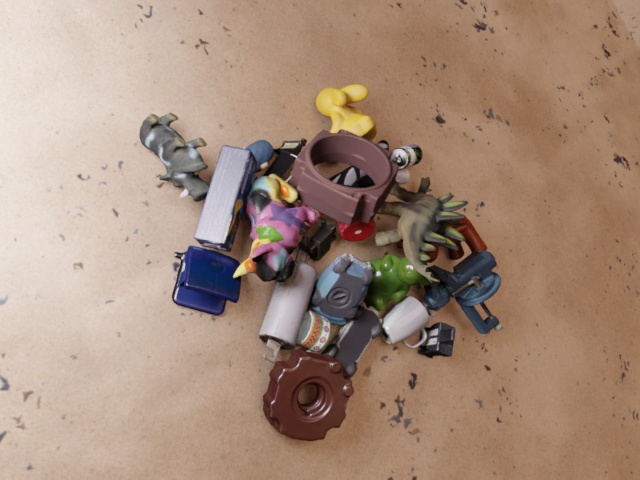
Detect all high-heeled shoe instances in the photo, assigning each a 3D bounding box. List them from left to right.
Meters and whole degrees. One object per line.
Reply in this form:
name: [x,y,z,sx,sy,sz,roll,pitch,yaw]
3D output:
high-heeled shoe: [0.090,-0.173,1.313,0.145,0.086,0.249,9,44,5]

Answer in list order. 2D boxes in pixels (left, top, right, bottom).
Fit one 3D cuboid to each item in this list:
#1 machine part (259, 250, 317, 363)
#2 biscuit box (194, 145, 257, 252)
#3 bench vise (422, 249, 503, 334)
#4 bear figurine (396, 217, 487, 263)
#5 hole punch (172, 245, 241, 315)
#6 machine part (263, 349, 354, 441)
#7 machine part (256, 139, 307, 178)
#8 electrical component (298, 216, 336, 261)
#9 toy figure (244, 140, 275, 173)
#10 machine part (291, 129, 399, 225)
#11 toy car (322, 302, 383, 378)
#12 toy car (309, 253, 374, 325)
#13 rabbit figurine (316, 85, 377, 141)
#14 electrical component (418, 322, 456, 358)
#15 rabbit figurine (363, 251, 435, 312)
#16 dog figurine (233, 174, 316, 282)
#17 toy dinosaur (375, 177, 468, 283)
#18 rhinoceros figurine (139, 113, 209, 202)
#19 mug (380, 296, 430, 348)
machine part: [-0.063,0.131,1.094,0.079,0.079,0.243,28,61,-21]
biscuit box: [-0.180,-0.082,1.041,0.063,0.059,0.202,11,73,9]
bench vise: [0.361,0.147,1.309,0.223,0.129,0.240,-41,108,-10]
bear figurine: [0.298,0.011,1.333,0.196,0.120,0.132,-27,93,-33]
hole punch: [-0.209,0.070,1.019,0.142,0.092,0.116,18,62,-22]
machine part: [-0.022,0.301,1.043,0.179,0.056,0.179,-2,95,-21]
machine part: [-0.088,-0.169,1.186,0.139,0.084,0.039,-58,133,-23]
electrical component: [-0.003,-0.002,1.182,0.045,0.078,0.102,30,56,20]
toy figure: [-0.160,-0.154,1.140,0.154,0.064,0.057,-46,138,-29]
machine part: [0.055,-0.142,1.158,0.202,0.087,0.201,27,48,11]
toy car: [0.067,0.221,1.159,0.073,0.056,0.202,43,56,-5]
toy car: [0.041,0.091,1.151,0.109,0.161,0.103,21,20,-17]
rabbit figurine: [0.049,-0.295,1.276,0.122,0.162,0.173,-25,71,-23]
electrical component: [0.284,0.230,1.250,0.047,0.119,0.075,24,61,-23]
rabbit figurine: [0.188,0.084,1.207,0.159,0.170,0.121,-10,81,-33]
dog figurine: [-0.110,-0.016,1.056,0.191,0.108,0.219,46,37,-4]
toy dinosaur: [0.225,-0.040,1.199,0.471,0.199,0.104,-60,148,-54]
rhinoceros figurine: [-0.280,-0.159,1.039,0.190,0.112,0.073,48,27,6]
mug: [0.191,0.200,1.233,0.107,0.081,0.109,-31,98,-23]
